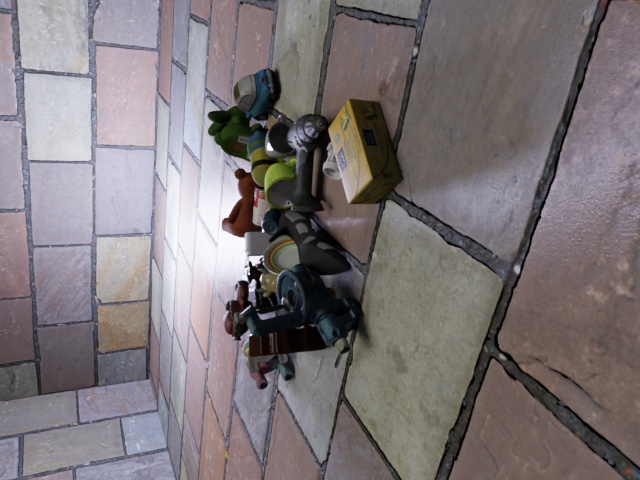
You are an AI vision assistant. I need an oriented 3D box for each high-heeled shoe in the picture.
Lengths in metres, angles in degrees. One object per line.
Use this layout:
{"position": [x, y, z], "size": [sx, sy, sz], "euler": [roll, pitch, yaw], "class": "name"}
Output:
{"position": [-0.002, -0.004, 1.205], "size": [0.249, 0.145, 0.086], "euler": [23, 135, 31], "class": "high-heeled shoe"}

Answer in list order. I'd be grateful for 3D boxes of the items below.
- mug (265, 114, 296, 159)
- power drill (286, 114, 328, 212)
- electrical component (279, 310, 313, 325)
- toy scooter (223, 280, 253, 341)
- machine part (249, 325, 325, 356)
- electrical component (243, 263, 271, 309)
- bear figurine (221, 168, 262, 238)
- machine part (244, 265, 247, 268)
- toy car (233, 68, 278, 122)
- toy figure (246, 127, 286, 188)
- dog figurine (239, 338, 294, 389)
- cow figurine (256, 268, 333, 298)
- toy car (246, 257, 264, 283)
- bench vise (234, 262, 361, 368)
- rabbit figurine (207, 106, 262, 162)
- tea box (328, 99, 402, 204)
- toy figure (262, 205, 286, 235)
{"position": [-0.103, -0.251, 1.337], "size": [0.107, 0.081, 0.109], "euler": [158, 108, -70], "class": "mug"}
{"position": [-0.030, -0.166, 1.162], "size": [0.232, 0.086, 0.207], "euler": [-138, 43, -71], "class": "power drill"}
{"position": [-0.062, 0.171, 1.297], "size": [0.119, 0.075, 0.047], "euler": [12, 103, 59], "class": "electrical component"}
{"position": [-0.223, 0.214, 1.492], "size": [0.135, 0.075, 0.183], "euler": [-113, 33, -54], "class": "toy scooter"}
{"position": [-0.080, 0.234, 1.239], "size": [0.179, 0.179, 0.056], "euler": [149, 117, -61], "class": "machine part"}
{"position": [-0.177, 0.132, 1.547], "size": [0.115, 0.058, 0.134], "euler": [-21, 74, 60], "class": "electrical component"}
{"position": [-0.207, -0.106, 1.519], "size": [0.132, 0.120, 0.195], "euler": [-153, 66, -65], "class": "bear figurine"}
{"position": [-0.211, 0.141, 1.641], "size": [0.084, 0.039, 0.138], "euler": [-151, 60, -66], "class": "machine part"}
{"position": [-0.181, -0.393, 1.455], "size": [0.161, 0.103, 0.109], "euler": [145, 118, -62], "class": "toy car"}
{"position": [-0.151, -0.216, 1.423], "size": [0.082, 0.089, 0.180], "euler": [119, 137, -55], "class": "toy figure"}
{"position": [-0.164, 0.296, 1.466], "size": [0.219, 0.108, 0.191], "euler": [40, 149, 61], "class": "dog figurine"}
{"position": [-0.067, 0.113, 1.242], "size": [0.195, 0.127, 0.085], "euler": [38, 122, 56], "class": "cow figurine"}
{"position": [-0.148, 0.072, 1.398], "size": [0.202, 0.089, 0.053], "euler": [120, 139, -75], "class": "toy car"}
{"position": [-0.048, 0.148, 1.066], "size": [0.224, 0.240, 0.128], "euler": [64, 145, 25], "class": "bench vise"}
{"position": [-0.250, -0.325, 1.575], "size": [0.121, 0.159, 0.170], "euler": [104, 166, -49], "class": "rabbit figurine"}
{"position": [0.080, -0.160, 0.985], "size": [0.098, 0.068, 0.169], "euler": [-49, 50, 54], "class": "tea box"}
{"position": [-0.107, -0.061, 1.351], "size": [0.154, 0.058, 0.064], "euler": [-71, -9, -63], "class": "toy figure"}
